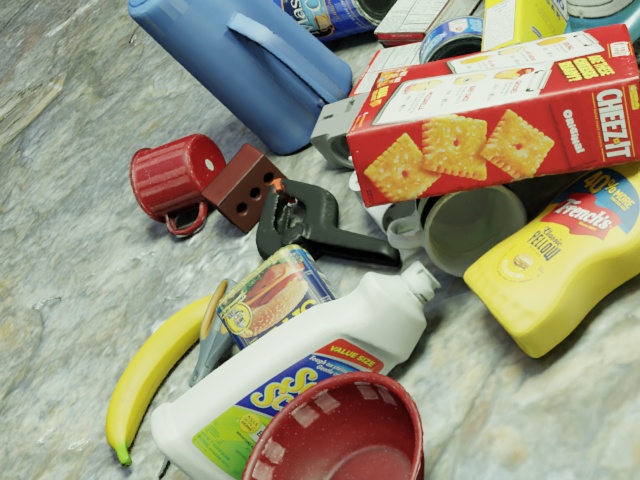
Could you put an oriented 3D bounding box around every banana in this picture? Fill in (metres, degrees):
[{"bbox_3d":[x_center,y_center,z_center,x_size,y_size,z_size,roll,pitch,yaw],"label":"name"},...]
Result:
[{"bbox_3d":[-0.160,0.132,1.057,0.070,0.037,0.197,14,63,31],"label":"banana"}]

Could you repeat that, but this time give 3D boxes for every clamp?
[{"bbox_3d":[-0.007,0.001,1.031,0.165,0.036,0.210,-31,38,17],"label":"clamp"}]

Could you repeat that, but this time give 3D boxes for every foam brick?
[{"bbox_3d":[-0.080,-0.056,1.162,0.078,0.053,0.051,-49,33,-6],"label":"foam brick"}]

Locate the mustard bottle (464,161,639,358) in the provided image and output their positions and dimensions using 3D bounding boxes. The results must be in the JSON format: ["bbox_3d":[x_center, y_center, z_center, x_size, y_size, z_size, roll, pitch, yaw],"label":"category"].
[{"bbox_3d":[0.203,-0.004,0.789,0.191,0.058,0.096,-41,32,5],"label":"mustard bottle"}]

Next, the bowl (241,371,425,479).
[{"bbox_3d":[0.019,0.179,0.784,0.162,0.055,0.162,-26,40,24],"label":"bowl"}]

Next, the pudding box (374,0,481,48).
[{"bbox_3d":[0.125,-0.256,1.175,0.090,0.039,0.113,16,67,52],"label":"pudding box"}]

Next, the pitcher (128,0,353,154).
[{"bbox_3d":[-0.083,-0.212,1.161,0.149,0.242,0.145,-30,37,31],"label":"pitcher"}]

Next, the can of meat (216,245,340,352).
[{"bbox_3d":[-0.031,0.067,0.933,0.102,0.057,0.084,-39,65,8],"label":"can of meat"}]

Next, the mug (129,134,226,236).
[{"bbox_3d":[-0.158,-0.063,1.233,0.082,0.093,0.117,-17,70,28],"label":"mug"}]

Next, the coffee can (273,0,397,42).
[{"bbox_3d":[0.018,-0.292,1.272,0.141,0.102,0.102,-4,50,45],"label":"coffee can"}]

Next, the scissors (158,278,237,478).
[{"bbox_3d":[-0.100,0.119,0.991,0.096,0.016,0.201,-28,40,47],"label":"scissors"}]

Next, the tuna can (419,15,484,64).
[{"bbox_3d":[0.138,-0.169,1.020,0.086,0.086,0.033,-28,38,24],"label":"tuna can"}]

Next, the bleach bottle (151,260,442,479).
[{"bbox_3d":[-0.012,0.102,0.862,0.251,0.102,0.068,-41,24,7],"label":"bleach bottle"}]

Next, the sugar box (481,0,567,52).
[{"bbox_3d":[0.192,-0.198,0.986,0.048,0.093,0.176,-19,41,33],"label":"sugar box"}]

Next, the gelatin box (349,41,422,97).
[{"bbox_3d":[0.084,-0.173,1.134,0.089,0.030,0.073,0,52,47],"label":"gelatin box"}]

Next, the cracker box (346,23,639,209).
[{"bbox_3d":[0.142,-0.099,0.841,0.214,0.072,0.164,-9,23,16],"label":"cracker box"}]
